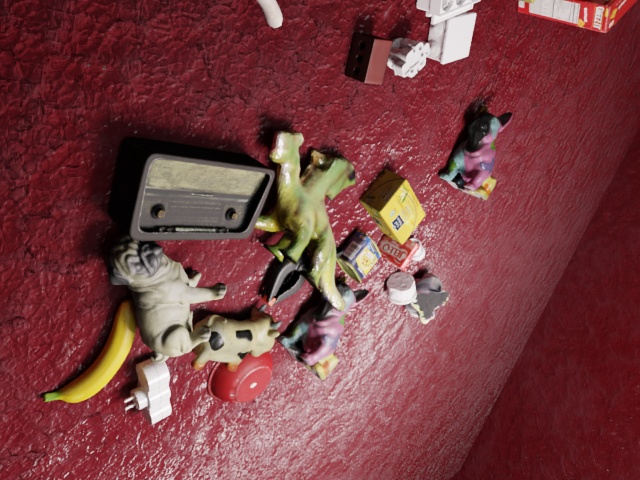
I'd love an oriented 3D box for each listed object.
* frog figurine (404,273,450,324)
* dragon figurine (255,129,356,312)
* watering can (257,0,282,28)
[{"bbox_3d":[0.306,0.161,1.512,0.161,0.123,0.136,-58,165,-79],"label":"frog figurine"},{"bbox_3d":[0.003,-0.048,0.963,0.245,0.123,0.403,-56,138,-14],"label":"dragon figurine"},{"bbox_3d":[-0.140,-0.376,0.550,0.227,0.105,0.339,-33,133,-27],"label":"watering can"}]
